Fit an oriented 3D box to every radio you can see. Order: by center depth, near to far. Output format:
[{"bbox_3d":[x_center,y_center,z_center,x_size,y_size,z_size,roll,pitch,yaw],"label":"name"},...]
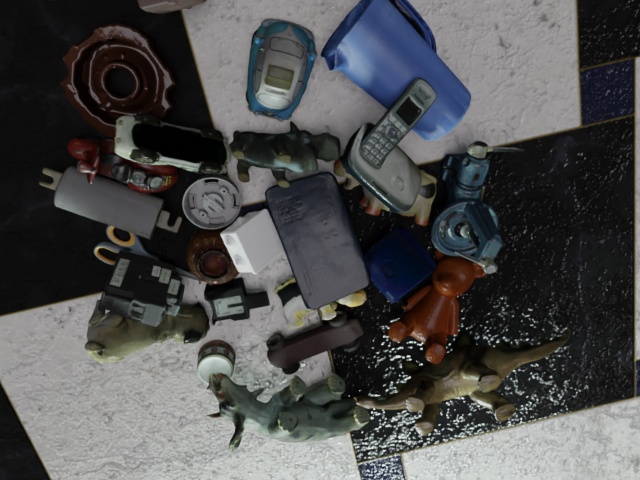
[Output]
[{"bbox_3d":[-0.002,-0.003,0.964,0.131,0.073,0.229,-20,94,1],"label":"radio"}]

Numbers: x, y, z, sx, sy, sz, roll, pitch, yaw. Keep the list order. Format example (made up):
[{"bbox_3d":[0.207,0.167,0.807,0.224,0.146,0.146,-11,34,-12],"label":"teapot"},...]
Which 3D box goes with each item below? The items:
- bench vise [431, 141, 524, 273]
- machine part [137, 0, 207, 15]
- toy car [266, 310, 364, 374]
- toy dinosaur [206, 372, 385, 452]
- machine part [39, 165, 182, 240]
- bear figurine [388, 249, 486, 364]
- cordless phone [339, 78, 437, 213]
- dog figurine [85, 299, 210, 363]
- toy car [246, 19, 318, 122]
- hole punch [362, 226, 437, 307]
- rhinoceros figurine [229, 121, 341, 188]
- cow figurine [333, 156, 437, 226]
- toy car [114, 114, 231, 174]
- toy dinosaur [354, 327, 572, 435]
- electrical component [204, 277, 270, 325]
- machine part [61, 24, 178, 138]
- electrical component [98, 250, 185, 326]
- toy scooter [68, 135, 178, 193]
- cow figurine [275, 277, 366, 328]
[{"bbox_3d":[0.266,-0.044,0.928,0.129,0.241,0.223,14,125,-14],"label":"bench vise"},{"bbox_3d":[-0.234,-0.425,0.746,0.087,0.201,0.201,-13,111,2],"label":"machine part"},{"bbox_3d":[-0.012,0.203,1.081,0.202,0.053,0.089,-24,115,9],"label":"toy car"},{"bbox_3d":[-0.039,0.359,1.099,0.404,0.131,0.192,18,141,-33],"label":"toy dinosaur"},{"bbox_3d":[-0.363,-0.064,0.936,0.243,0.079,0.079,21,107,-13],"label":"machine part"},{"bbox_3d":[0.232,0.116,1.034,0.120,0.132,0.195,31,114,14],"label":"bear figurine"},{"bbox_3d":[0.134,-0.151,0.856,0.146,0.089,0.184,38,100,-22],"label":"cordless phone"},{"bbox_3d":[-0.309,0.168,0.983,0.191,0.172,0.121,7,121,0],"label":"dog figurine"},{"bbox_3d":[-0.069,-0.273,0.873,0.109,0.103,0.161,15,106,-10],"label":"toy car"},{"bbox_3d":[0.143,0.045,0.996,0.116,0.092,0.142,-40,82,8],"label":"hole punch"},{"bbox_3d":[-0.060,-0.150,0.921,0.190,0.112,0.073,1,135,8],"label":"rhinoceros figurine"},{"bbox_3d":[0.118,-0.109,0.961,0.195,0.085,0.127,14,107,-13],"label":"cow figurine"},{"bbox_3d":[-0.237,-0.155,0.886,0.201,0.056,0.073,6,82,-41],"label":"toy car"},{"bbox_3d":[0.296,0.256,1.052,0.472,0.199,0.104,-11,110,-1],"label":"toy dinosaur"},{"bbox_3d":[-0.158,0.114,1.037,0.119,0.048,0.074,-14,112,0],"label":"electrical component"},{"bbox_3d":[-0.325,-0.258,0.879,0.179,0.056,0.179,-2,112,-5],"label":"machine part"},{"bbox_3d":[-0.314,0.089,0.965,0.134,0.115,0.058,19,127,-14],"label":"electrical component"},{"bbox_3d":[-0.330,-0.121,0.887,0.184,0.135,0.075,17,107,-13],"label":"toy scooter"},{"bbox_3d":[0.002,0.102,1.040,0.167,0.068,0.098,-17,103,-1],"label":"cow figurine"}]
